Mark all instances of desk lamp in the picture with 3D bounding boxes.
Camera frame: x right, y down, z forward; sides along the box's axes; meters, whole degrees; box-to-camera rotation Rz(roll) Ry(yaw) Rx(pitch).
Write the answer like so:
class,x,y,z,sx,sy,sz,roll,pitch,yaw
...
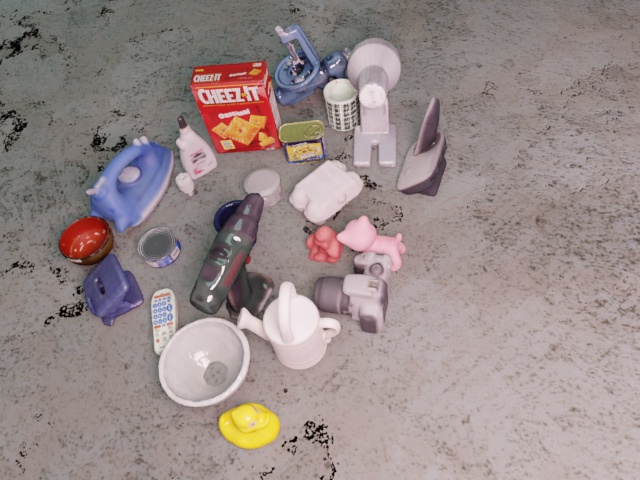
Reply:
class,x,y,z,sx,sy,sz,roll,pitch,yaw
desk lamp,0.121,-0.303,1.262,0.117,0.214,0.203,-2,56,8

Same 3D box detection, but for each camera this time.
class,x,y,z,sx,sy,sz,roll,pitch,yaw
camera,0.061,0.088,1.078,0.136,0.101,0.143,6,58,13

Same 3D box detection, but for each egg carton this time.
class,x,y,z,sx,sy,sz,roll,pitch,yaw
egg carton,0.015,-0.103,1.232,0.150,0.069,0.107,-41,60,-18

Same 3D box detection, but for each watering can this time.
class,x,y,z,sx,sy,sz,roll,pitch,yaw
watering can,-0.056,0.147,1.000,0.173,0.194,0.100,-18,56,-3

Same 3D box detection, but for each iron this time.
class,x,y,z,sx,sy,sz,roll,pitch,yaw
iron,-0.424,-0.150,1.288,0.118,0.142,0.258,16,60,19

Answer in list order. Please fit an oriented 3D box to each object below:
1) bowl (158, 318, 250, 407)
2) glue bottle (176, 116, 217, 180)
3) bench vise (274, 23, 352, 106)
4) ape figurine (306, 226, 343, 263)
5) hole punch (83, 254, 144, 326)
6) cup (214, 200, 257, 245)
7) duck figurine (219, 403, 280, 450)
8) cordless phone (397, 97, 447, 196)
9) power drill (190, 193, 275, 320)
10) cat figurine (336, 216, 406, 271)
class,x,y,z,sx,sy,sz,roll,pitch,yaw
bowl,-0.201,0.231,1.039,0.167,0.075,0.167,-4,56,6
glue bottle,-0.289,-0.213,1.290,0.078,0.173,0.037,-37,58,-15
bench vise,-0.028,-0.441,1.373,0.207,0.220,0.121,-34,58,-14
ape figurine,0.011,0.004,1.148,0.076,0.092,0.077,-32,57,-12
hole punch,-0.424,0.100,1.152,0.101,0.091,0.108,-31,57,-12
cup,-0.165,-0.010,1.183,0.091,0.095,0.117,-3,56,7
duck figurine,-0.126,0.307,0.970,0.104,0.086,0.077,2,57,10
cordless phone,0.214,-0.192,1.191,0.094,0.185,0.147,10,59,15
power drill,-0.151,0.053,1.070,0.075,0.209,0.230,17,61,20
cat figurine,0.101,-0.001,1.121,0.127,0.118,0.067,7,58,13
